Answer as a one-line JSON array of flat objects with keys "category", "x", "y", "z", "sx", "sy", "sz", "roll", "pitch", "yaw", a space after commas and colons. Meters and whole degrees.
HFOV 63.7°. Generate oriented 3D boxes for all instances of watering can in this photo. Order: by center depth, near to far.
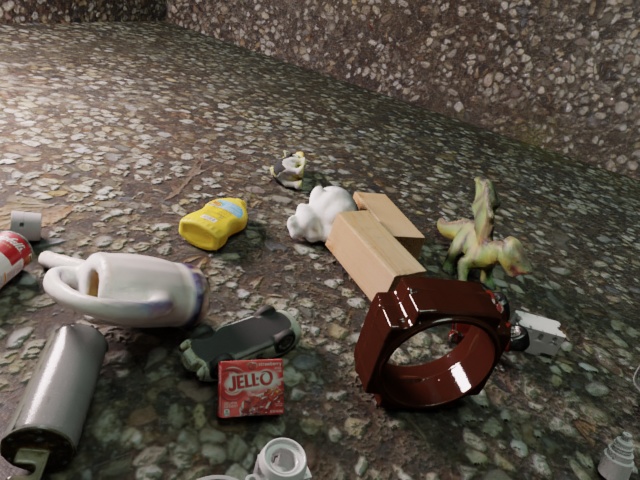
[{"category": "watering can", "x": -0.308, "y": 0.066, "z": 0.796, "sx": 0.223, "sy": 0.104, "sz": 0.349, "roll": 11, "pitch": 3, "yaw": -37}]

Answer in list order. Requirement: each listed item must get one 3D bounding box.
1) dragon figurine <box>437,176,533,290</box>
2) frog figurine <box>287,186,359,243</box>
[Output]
[{"category": "dragon figurine", "x": 0.356, "y": -0.029, "z": 1.169, "sx": 0.122, "sy": 0.237, "sz": 0.419, "roll": 3, "pitch": 32, "yaw": -12}, {"category": "frog figurine", "x": 0.004, "y": -0.059, "z": 1.170, "sx": 0.159, "sy": 0.121, "sz": 0.139, "roll": 1, "pitch": 70, "yaw": -35}]
